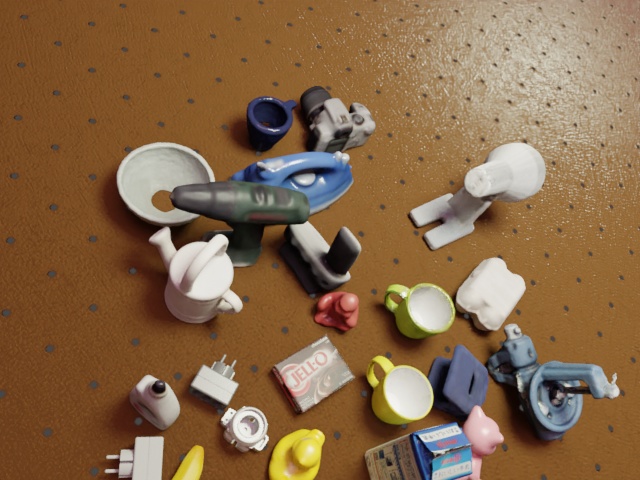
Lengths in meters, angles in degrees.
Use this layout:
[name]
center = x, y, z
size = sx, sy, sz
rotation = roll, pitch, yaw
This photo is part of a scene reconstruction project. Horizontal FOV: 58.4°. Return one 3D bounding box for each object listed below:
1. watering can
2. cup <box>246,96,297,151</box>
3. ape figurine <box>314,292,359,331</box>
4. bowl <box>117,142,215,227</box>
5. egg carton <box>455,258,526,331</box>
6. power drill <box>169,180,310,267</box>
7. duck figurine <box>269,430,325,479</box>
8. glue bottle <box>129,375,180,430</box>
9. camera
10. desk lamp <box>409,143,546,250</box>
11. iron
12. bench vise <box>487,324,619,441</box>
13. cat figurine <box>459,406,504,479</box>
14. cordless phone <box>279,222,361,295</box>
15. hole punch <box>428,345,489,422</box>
[watering can]
center = -0.195, 0.051, 0.904
size = 0.173, 0.194, 0.101
rotation = 20, 58, -8
[cup]
center = -0.099, -0.231, 1.146
size = 0.091, 0.095, 0.118
rotation = 46, 58, 8
[ape figurine]
center = 0.039, 0.120, 1.011
size = 0.076, 0.092, 0.077
rotation = -31, 76, -30
[bowl]
center = -0.273, -0.087, 1.020
size = 0.168, 0.074, 0.167
rotation = 8, 61, -15
[egg carton]
center = 0.338, 0.105, 1.138
size = 0.107, 0.069, 0.150
rotation = 42, 58, 6
[power drill]
center = -0.140, -0.028, 0.958
size = 0.230, 0.208, 0.075
rotation = -5, 65, -21
[duck figurine]
center = -0.030, 0.334, 0.876
size = 0.077, 0.086, 0.105
rotation = 39, 58, 4
[glue bottle]
center = -0.233, 0.223, 0.812
size = 0.078, 0.173, 0.037
rotation = 37, 58, 2
[camera]
center = 0.029, -0.264, 1.206
size = 0.143, 0.100, 0.136
rotation = -19, 71, -27
[desk lamp]
center = 0.321, -0.092, 1.152
size = 0.204, 0.213, 0.118
rotation = -24, 73, -28
[iron]
center = -0.027, -0.125, 1.089
size = 0.259, 0.141, 0.118
rotation = -15, 69, -26
[bench vise]
center = 0.395, 0.242, 0.997
size = 0.207, 0.219, 0.122
rotation = 45, 58, 7
[cat figurine]
center = 0.259, 0.349, 0.952
size = 0.067, 0.117, 0.128
rotation = 21, 58, -7
[cordless phone]
center = 0.009, 0.004, 1.007
size = 0.094, 0.185, 0.147
rotation = -34, 78, -30
[hole punch]
center = 0.253, 0.254, 1.016
size = 0.101, 0.091, 0.109
rotation = 28, 58, -4
